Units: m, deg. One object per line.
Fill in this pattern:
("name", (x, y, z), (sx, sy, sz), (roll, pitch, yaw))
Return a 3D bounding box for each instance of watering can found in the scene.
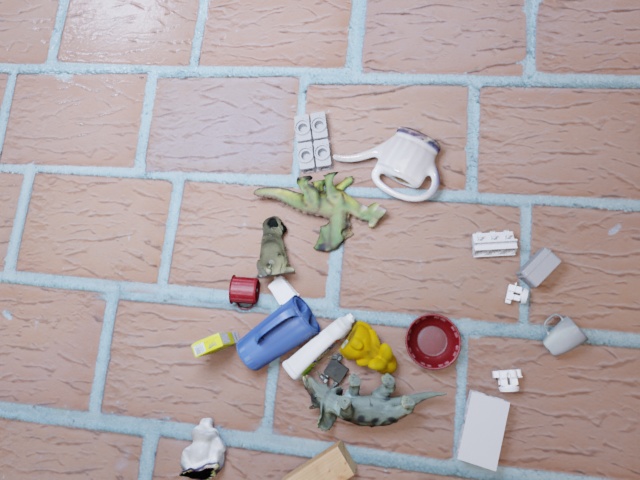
("watering can", (0.231, -0.263, 1.632), (0.349, 0.103, 0.225), (29, 84, 13))

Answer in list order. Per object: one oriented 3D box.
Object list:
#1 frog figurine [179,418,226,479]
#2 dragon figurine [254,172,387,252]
("frog figurine", (-0.353, 0.630, 1.556), (0.137, 0.120, 0.163), (-26, 41, 12))
("dragon figurine", (0.005, -0.082, 1.636), (0.410, 0.122, 0.244), (-10, 86, 8))
